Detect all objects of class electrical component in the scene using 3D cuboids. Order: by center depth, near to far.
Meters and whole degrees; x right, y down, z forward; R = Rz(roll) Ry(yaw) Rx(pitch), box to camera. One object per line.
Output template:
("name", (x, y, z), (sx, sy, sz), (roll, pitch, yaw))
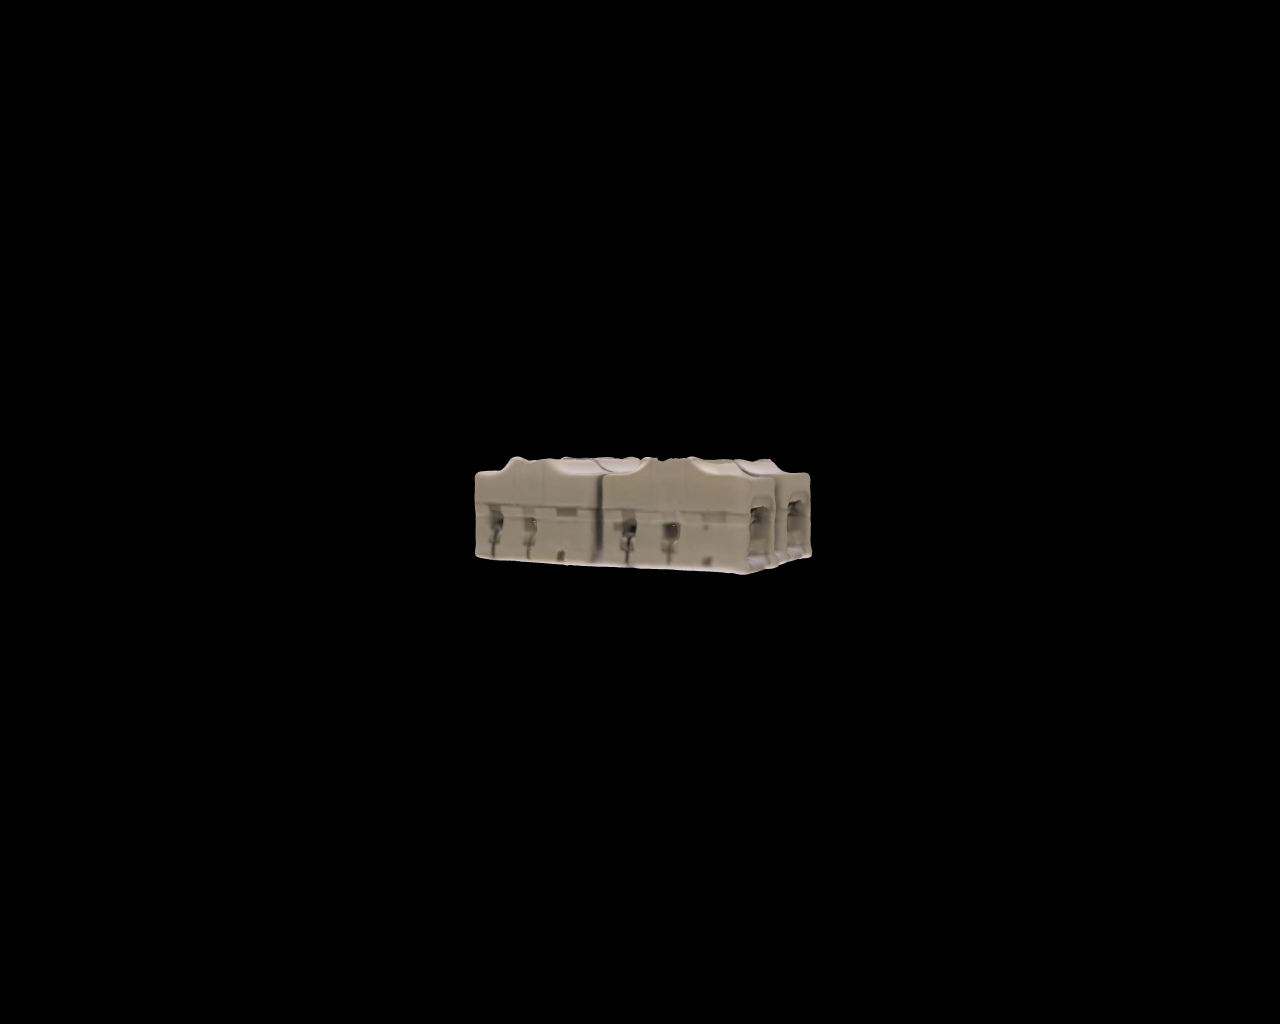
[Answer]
("electrical component", (0.001, -0.003, 0.650), (0.186, 0.060, 0.105), (2, 4, 31))
